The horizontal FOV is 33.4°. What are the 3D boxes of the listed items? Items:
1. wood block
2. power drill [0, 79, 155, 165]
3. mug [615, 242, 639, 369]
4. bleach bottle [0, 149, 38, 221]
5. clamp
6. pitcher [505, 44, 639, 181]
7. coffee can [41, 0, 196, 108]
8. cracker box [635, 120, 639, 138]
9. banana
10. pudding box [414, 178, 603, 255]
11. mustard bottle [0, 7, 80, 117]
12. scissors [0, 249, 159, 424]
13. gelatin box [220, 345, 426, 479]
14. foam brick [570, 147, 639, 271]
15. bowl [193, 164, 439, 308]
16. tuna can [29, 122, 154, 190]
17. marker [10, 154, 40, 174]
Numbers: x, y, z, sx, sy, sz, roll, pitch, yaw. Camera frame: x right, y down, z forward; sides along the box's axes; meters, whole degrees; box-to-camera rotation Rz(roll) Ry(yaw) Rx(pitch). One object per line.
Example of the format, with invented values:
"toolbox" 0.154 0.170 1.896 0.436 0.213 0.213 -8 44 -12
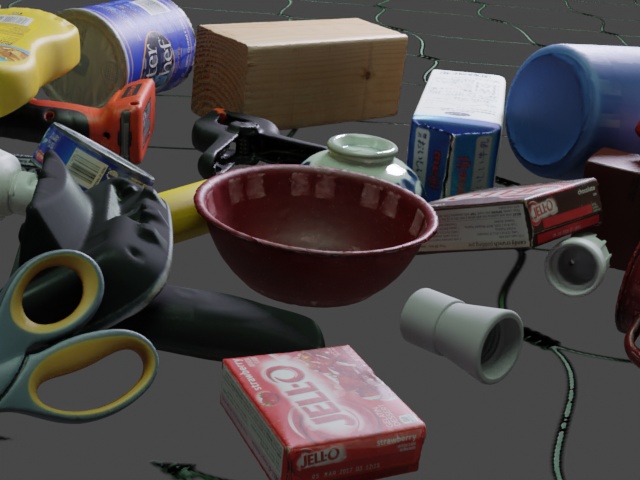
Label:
"wood block" -0.019 -0.170 1.086 0.205 0.091 0.090 -11 29 -38
"power drill" -0.242 -0.114 0.935 0.187 0.057 0.184 2 26 -3
"mug" 0.232 0.039 0.647 0.082 0.093 0.117 27 59 32
"bleach bottle" -0.316 -0.050 0.744 0.251 0.068 0.102 11 23 5
"clamp" -0.073 -0.082 0.920 0.120 0.039 0.172 -1 16 -32
"pitcher" 0.275 -0.100 0.921 0.242 0.149 0.145 0 32 -32
"coffee can" -0.200 -0.186 1.060 0.103 0.103 0.140 14 23 18
"cracker box" 0.340 -0.025 0.742 0.213 0.072 0.164 29 18 -11
"banana" -0.092 -0.018 0.759 0.070 0.037 0.197 -24 -3 37
"pudding box" 0.130 -0.017 0.764 0.089 0.039 0.114 -14 5 -43
"mustard bottle" -0.263 -0.131 0.831 0.096 0.058 0.191 8 26 6
"scissors" -0.171 0.058 0.496 0.201 0.096 0.016 -7 -11 -34
"gelatin box" -0.001 0.086 0.528 0.073 0.030 0.089 -4 23 -24
"foam brick" 0.223 -0.023 0.800 0.053 0.078 0.051 17 22 23
"bowl" -0.005 0.001 0.707 0.162 0.055 0.162 5 22 -2
"tuna can" -0.163 -0.050 0.771 0.086 0.034 0.086 30 1 -1
"marker" -0.239 -0.059 0.844 0.121 0.020 0.020 6 22 -1
